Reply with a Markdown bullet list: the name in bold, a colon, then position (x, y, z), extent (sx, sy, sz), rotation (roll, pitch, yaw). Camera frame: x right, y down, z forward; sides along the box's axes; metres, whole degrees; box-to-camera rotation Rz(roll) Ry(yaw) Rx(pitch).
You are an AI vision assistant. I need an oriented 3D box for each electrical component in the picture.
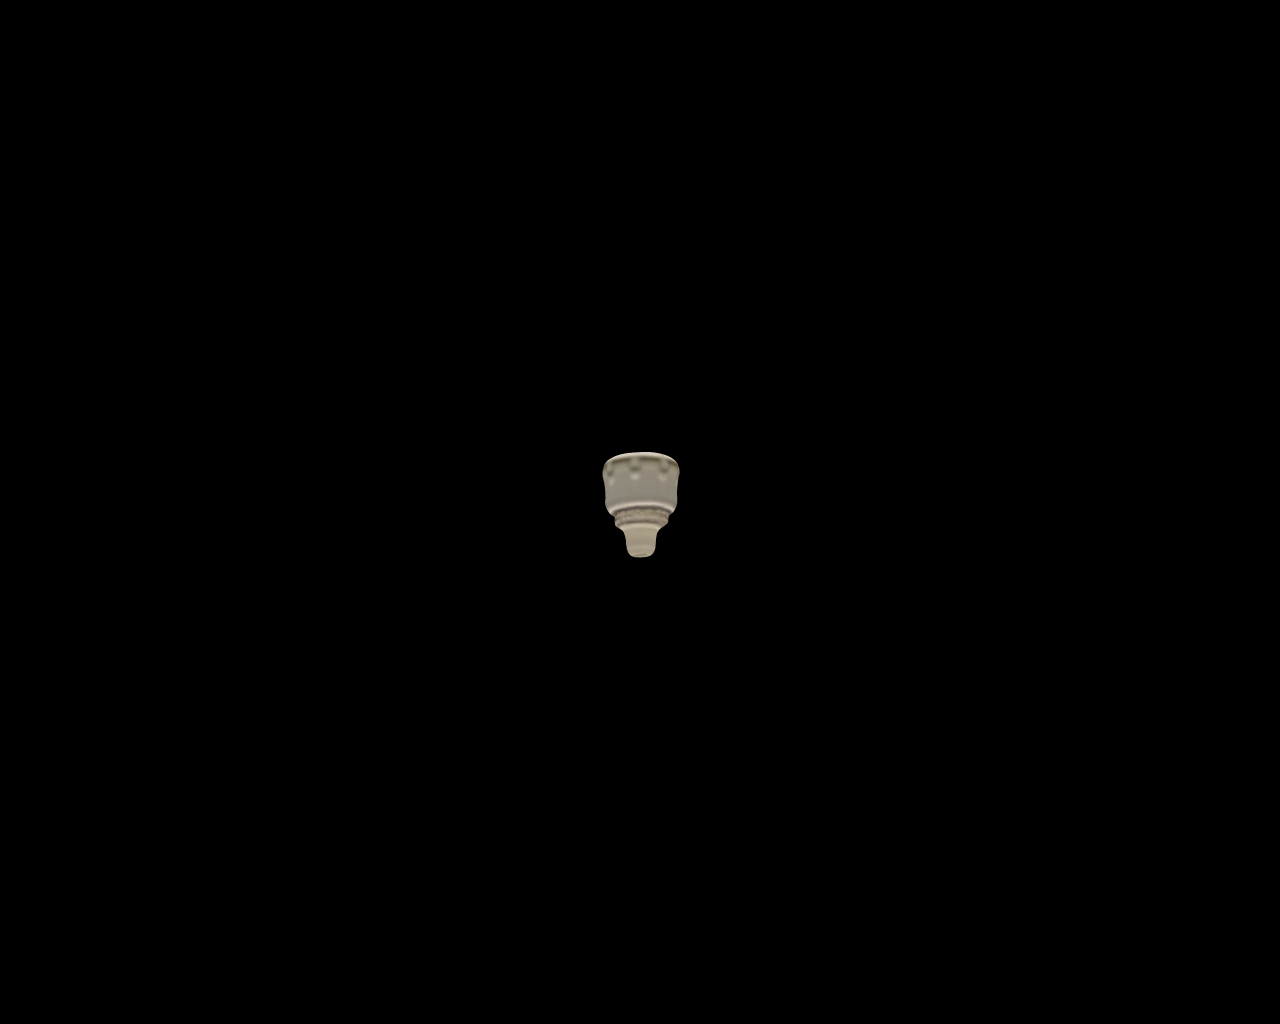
- **electrical component**: position (0.001, -0.003, 0.650), extent (0.048, 0.062, 0.048), rotation (0, -14, 0)
